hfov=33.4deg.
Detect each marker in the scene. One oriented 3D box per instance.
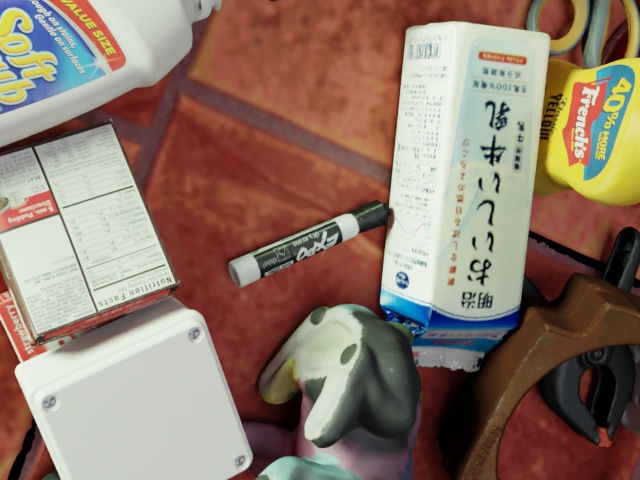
[{"bbox_3d":[-0.005,0.001,0.723,0.121,0.020,0.020,-23,107,-20],"label":"marker"}]

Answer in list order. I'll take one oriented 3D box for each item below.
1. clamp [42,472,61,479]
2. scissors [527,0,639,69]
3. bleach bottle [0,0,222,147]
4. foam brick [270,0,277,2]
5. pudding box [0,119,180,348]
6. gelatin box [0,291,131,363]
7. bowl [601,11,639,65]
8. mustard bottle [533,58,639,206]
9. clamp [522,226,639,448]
[{"bbox_3d":[-0.149,0.272,0.689,0.164,0.036,0.210,28,83,-26],"label":"clamp"},{"bbox_3d":[0.197,-0.215,0.783,0.096,0.016,0.202,-1,89,-13],"label":"scissors"},{"bbox_3d":[-0.174,-0.111,0.604,0.250,0.068,0.102,-26,100,-23],"label":"bleach bottle"},{"bbox_3d":[-0.024,-0.196,0.664,0.051,0.053,0.078,-40,113,-14],"label":"foam brick"},{"bbox_3d":[-0.144,-0.005,0.625,0.089,0.039,0.113,-20,83,-22],"label":"pudding box"},{"bbox_3d":[-0.150,0.061,0.659,0.073,0.030,0.089,-26,108,-19],"label":"gelatin box"},{"bbox_3d":[0.287,-0.103,0.822,0.161,0.055,0.162,-4,99,-24],"label":"bowl"},{"bbox_3d":[0.191,-0.072,0.706,0.058,0.192,0.096,21,89,-26],"label":"mustard bottle"},{"bbox_3d":[0.193,0.079,0.817,0.120,0.039,0.171,-5,100,-12],"label":"clamp"}]
